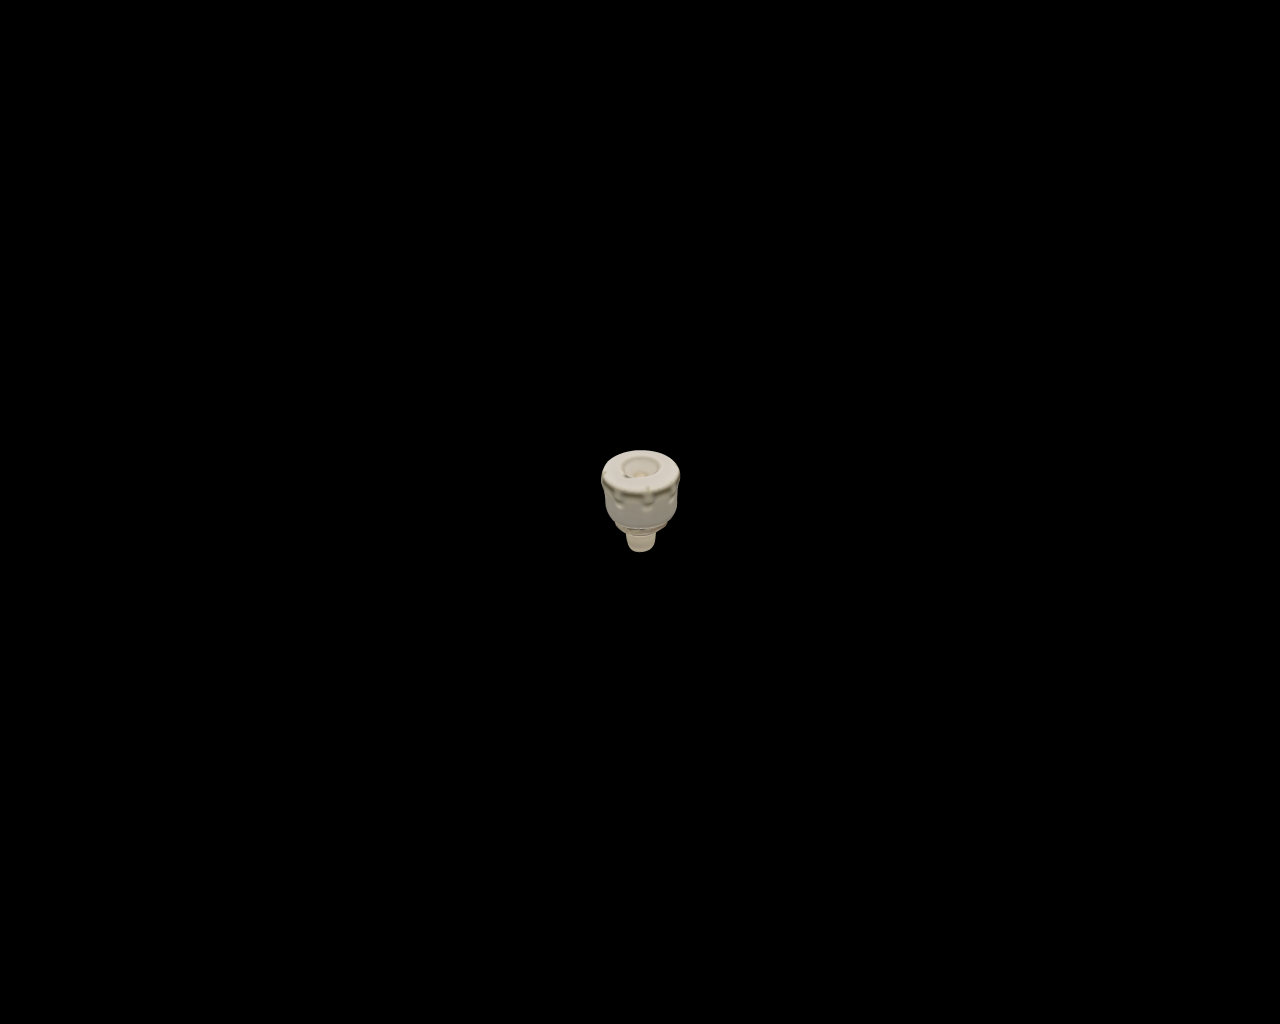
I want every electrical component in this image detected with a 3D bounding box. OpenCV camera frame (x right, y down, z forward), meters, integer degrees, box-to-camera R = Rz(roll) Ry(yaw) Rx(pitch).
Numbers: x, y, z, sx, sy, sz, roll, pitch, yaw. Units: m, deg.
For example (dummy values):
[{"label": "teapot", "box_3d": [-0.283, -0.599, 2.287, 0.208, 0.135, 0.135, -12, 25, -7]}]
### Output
[{"label": "electrical component", "box_3d": [0.001, -0.003, 0.650, 0.048, 0.062, 0.048, 0, 34, 0]}]
